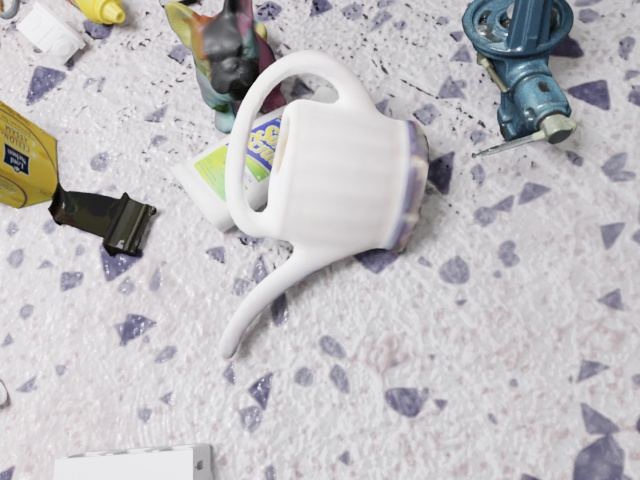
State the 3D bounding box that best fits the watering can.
[{"bbox_3d":[0.002,-0.029,0.579,0.224,0.105,0.345,7,98,-12],"label":"watering can"}]
